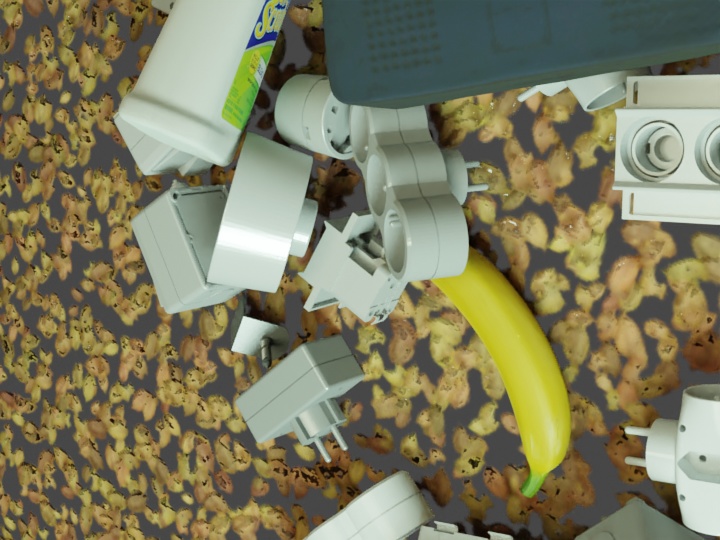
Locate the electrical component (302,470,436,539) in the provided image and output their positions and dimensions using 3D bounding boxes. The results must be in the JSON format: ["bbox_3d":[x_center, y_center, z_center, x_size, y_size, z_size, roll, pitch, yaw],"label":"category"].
[{"bbox_3d":[0.003,0.207,0.763,0.138,0.052,0.073,-43,72,32],"label":"electrical component"}]

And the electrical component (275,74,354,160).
[{"bbox_3d":[-0.025,-0.107,0.739,0.047,0.055,0.055,16,106,36],"label":"electrical component"}]

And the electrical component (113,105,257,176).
[{"bbox_3d":[-0.125,-0.116,0.803,0.096,0.062,0.061,-38,75,33],"label":"electrical component"}]

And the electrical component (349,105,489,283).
[{"bbox_3d":[0.045,-0.057,0.688,0.052,0.074,0.138,107,152,-55],"label":"electrical component"}]

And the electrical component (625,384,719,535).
[{"bbox_3d":[0.191,0.106,0.621,0.079,0.043,0.077,3,98,35],"label":"electrical component"}]

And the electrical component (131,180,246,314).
[{"bbox_3d":[-0.129,-0.021,0.817,0.061,0.062,0.096,-30,78,39],"label":"electrical component"}]

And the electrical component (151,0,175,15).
[{"bbox_3d":[-0.127,-0.224,0.781,0.047,0.076,0.083,31,113,28],"label":"electrical component"}]

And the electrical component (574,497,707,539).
[{"bbox_3d":[0.173,0.187,0.618,0.096,0.061,0.062,32,124,-23],"label":"electrical component"}]

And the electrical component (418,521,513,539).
[{"bbox_3d":[0.092,0.204,0.689,0.121,0.079,0.063,2,68,35],"label":"electrical component"}]

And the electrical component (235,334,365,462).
[{"bbox_3d":[-0.035,0.102,0.778,0.083,0.047,0.075,-40,73,32],"label":"electrical component"}]

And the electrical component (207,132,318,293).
[{"bbox_3d":[-0.063,-0.036,0.747,0.060,0.108,0.108,15,109,-7],"label":"electrical component"}]

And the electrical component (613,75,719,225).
[{"bbox_3d":[0.206,-0.064,0.576,0.121,0.063,0.078,6,100,35],"label":"electrical component"}]

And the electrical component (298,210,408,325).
[{"bbox_3d":[0.000,0.000,0.743,0.064,0.042,0.081,40,117,23],"label":"electrical component"}]

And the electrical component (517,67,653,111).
[{"bbox_3d":[0.122,-0.129,0.637,0.079,0.044,0.077,-30,79,34],"label":"electrical component"}]
